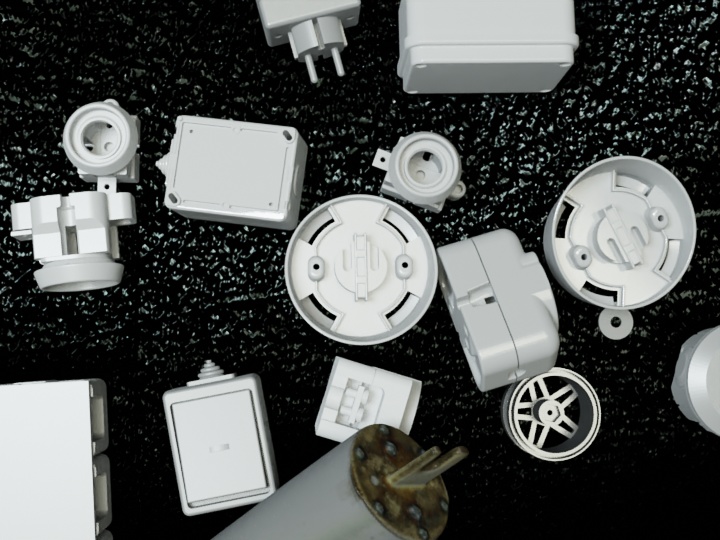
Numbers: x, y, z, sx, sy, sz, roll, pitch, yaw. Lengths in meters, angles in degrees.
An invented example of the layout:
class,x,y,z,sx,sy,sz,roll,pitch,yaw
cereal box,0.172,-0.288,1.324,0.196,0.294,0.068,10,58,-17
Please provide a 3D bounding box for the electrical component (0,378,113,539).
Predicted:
class,x,y,z,sx,sy,sz,roll,pitch,yaw
electrical component,-0.210,0.148,0.693,0.089,0.061,0.150,-3,86,-3

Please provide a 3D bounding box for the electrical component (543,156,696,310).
class,x,y,z,sx,sy,sz,roll,pitch,yaw
electrical component,0.172,-0.022,0.722,0.099,0.064,0.099,0,86,-3

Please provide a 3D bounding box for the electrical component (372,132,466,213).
class,x,y,z,sx,sy,sz,roll,pitch,yaw
electrical component,0.042,-0.066,0.724,0.066,0.055,0.048,21,85,-1

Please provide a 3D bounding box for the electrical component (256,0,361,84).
class,x,y,z,sx,sy,sz,roll,pitch,yaw
electrical component,-0.031,-0.166,0.731,0.066,0.047,0.076,-15,87,-4

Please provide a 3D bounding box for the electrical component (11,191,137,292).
class,x,y,z,sx,sy,sz,roll,pitch,yaw
electrical component,-0.187,-0.017,0.709,0.078,0.058,0.057,-6,83,-3

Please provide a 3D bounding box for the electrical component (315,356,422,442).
class,x,y,z,sx,sy,sz,roll,pitch,yaw
electrical component,0.005,0.087,0.694,0.056,0.089,0.050,17,85,-1

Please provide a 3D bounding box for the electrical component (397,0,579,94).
class,x,y,z,sx,sy,sz,roll,pitch,yaw
electrical component,0.083,-0.156,0.721,0.113,0.078,0.057,-1,83,-3

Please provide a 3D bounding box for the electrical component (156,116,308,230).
class,x,y,z,sx,sy,sz,roll,pitch,yaw
electrical component,-0.087,-0.064,0.718,0.096,0.061,0.061,7,85,6

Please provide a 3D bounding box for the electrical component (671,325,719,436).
class,x,y,z,sx,sy,sz,roll,pitch,yaw
electrical component,0.254,0.075,0.726,0.080,0.051,0.080,0,86,-3

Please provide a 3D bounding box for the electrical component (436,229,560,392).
class,x,y,z,sx,sy,sz,roll,pitch,yaw
electrical component,0.093,0.024,0.708,0.059,0.053,0.095,-17,62,-4

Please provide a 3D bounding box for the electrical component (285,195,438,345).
class,x,y,z,sx,sy,sz,roll,pitch,yaw
electrical component,0.000,0.000,0.713,0.099,0.064,0.099,0,86,-3

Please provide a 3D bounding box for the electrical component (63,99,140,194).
class,x,y,z,sx,sy,sz,roll,pitch,yaw
electrical component,-0.169,-0.084,0.715,0.048,0.055,0.066,1,86,-3

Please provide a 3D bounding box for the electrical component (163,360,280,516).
class,x,y,z,sx,sy,sz,roll,pitch,yaw
electrical component,-0.091,0.106,0.702,0.062,0.061,0.096,-11,87,-4
